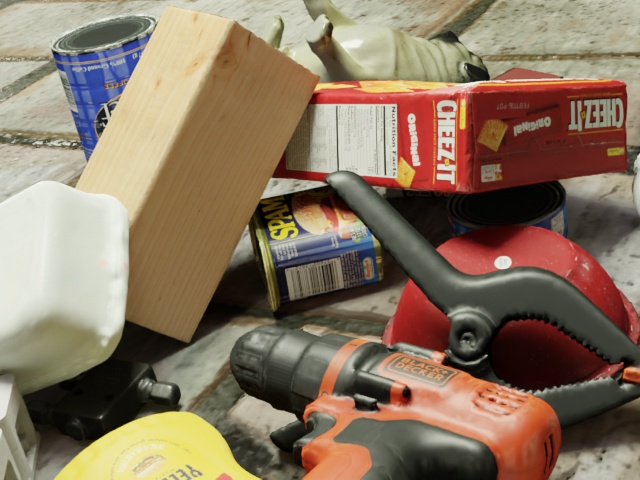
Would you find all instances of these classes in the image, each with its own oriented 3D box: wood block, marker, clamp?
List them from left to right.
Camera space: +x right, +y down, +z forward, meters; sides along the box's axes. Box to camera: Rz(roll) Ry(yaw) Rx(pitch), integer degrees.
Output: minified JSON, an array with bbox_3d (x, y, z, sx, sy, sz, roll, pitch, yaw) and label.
[{"bbox_3d":[-0.099,-0.047,0.741,0.090,0.090,0.206,25,89,49],"label":"wood block"},{"bbox_3d":[0.110,-0.040,0.845,0.121,0.020,0.020,4,32,29],"label":"marker"},{"bbox_3d":[0.080,0.046,0.593,0.210,0.164,0.036,4,-5,14],"label":"clamp"}]

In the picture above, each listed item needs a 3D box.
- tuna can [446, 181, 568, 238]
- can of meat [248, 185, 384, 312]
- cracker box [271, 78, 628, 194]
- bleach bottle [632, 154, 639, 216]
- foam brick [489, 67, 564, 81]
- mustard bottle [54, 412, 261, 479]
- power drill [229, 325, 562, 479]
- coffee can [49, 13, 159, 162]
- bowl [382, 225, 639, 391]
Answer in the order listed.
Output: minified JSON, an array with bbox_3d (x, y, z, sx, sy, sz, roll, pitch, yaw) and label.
[{"bbox_3d":[0.136,-0.016,0.773,0.086,0.034,0.086,-9,28,5],"label":"tuna can"},{"bbox_3d":[-0.005,0.001,0.776,0.084,0.057,0.102,-12,28,-6],"label":"can of meat"},{"bbox_3d":[0.084,-0.080,0.766,0.163,0.072,0.214,-10,11,-39],"label":"cracker box"},{"bbox_3d":[0.280,-0.010,0.675,0.102,0.068,0.251,-15,25,-8],"label":"bleach bottle"},{"bbox_3d":[0.162,-0.091,0.857,0.052,0.078,0.051,-31,35,-31],"label":"foam brick"},{"bbox_3d":[-0.051,0.152,0.509,0.096,0.058,0.192,-24,30,-29],"label":"mustard bottle"},{"bbox_3d":[-0.012,0.099,0.475,0.185,0.057,0.187,11,28,36],"label":"power drill"},{"bbox_3d":[-0.182,-0.129,0.998,0.103,0.140,0.103,-10,28,5],"label":"coffee can"},{"bbox_3d":[0.114,0.036,0.663,0.162,0.055,0.162,-10,28,5],"label":"bowl"}]
